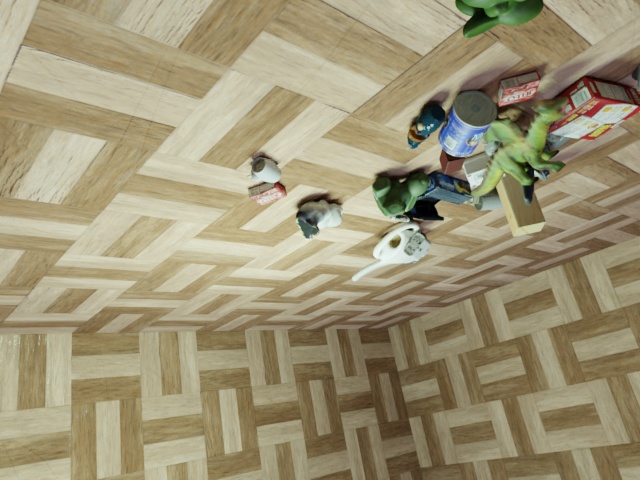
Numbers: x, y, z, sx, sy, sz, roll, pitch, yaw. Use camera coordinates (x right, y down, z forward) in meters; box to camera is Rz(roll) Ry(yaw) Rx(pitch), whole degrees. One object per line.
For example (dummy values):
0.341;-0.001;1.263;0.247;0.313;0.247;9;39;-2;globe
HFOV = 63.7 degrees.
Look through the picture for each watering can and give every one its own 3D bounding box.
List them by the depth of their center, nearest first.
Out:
0.290;0.052;2.047;0.223;0.106;0.342;11;-50;-41;watering can

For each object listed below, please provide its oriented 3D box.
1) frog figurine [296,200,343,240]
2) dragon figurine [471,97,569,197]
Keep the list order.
0.005;-0.083;1.643;0.162;0.123;0.134;-41;-16;-29;frog figurine
0.489;-0.249;1.371;0.241;0.125;0.405;40;-36;-16;dragon figurine
